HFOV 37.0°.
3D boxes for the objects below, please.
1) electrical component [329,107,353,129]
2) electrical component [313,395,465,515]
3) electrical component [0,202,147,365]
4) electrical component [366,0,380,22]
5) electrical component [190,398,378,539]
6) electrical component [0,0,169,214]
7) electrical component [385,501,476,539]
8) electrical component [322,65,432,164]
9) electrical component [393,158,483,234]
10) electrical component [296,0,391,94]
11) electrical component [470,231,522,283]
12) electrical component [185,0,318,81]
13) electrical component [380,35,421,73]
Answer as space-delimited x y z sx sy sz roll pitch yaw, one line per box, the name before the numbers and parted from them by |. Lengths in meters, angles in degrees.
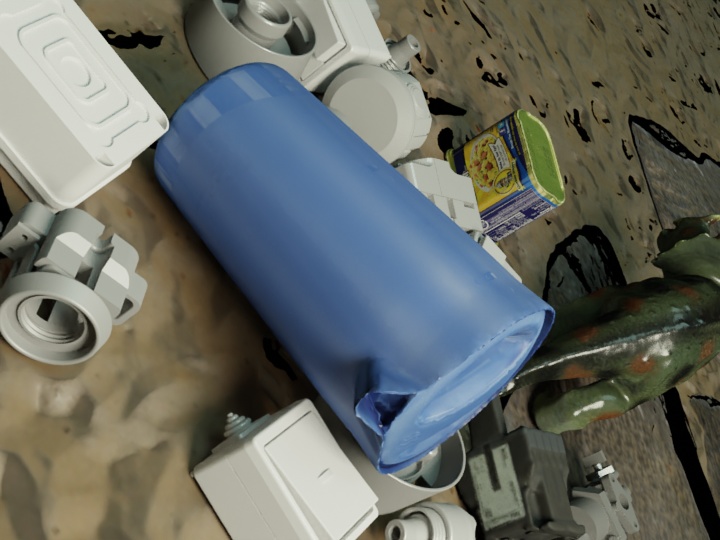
electrical component | -0.024 -0.071 0.793 0.079 0.044 0.077 47 35 -16
electrical component | 0.015 0.104 0.678 0.099 0.064 0.099 21 48 -26
electrical component | -0.151 0.011 0.549 0.078 0.058 0.057 40 34 -26
electrical component | -0.013 -0.239 0.944 0.045 0.045 0.055 -18 78 -56
electrical component | -0.042 0.118 0.600 0.096 0.061 0.062 58 33 0
electrical component | -0.175 -0.097 0.605 0.113 0.057 0.078 52 34 -10
electrical component | 0.042 0.169 0.685 0.062 0.043 0.043 17 51 -44
electrical component | 0.013 -0.122 0.852 0.080 0.080 0.051 61 29 5
electrical component | 0.051 -0.054 0.865 0.089 0.050 0.055 7 67 -50
electrical component | -0.030 -0.198 0.872 0.061 0.062 0.096 -4 67 -54
electrical component | 0.090 0.016 0.854 0.061 0.061 0.096 46 35 -18
electrical component | -0.082 -0.172 0.804 0.099 0.064 0.099 24 40 -22
electrical component | 0.024 -0.179 0.926 0.043 0.062 0.043 33 41 -34
